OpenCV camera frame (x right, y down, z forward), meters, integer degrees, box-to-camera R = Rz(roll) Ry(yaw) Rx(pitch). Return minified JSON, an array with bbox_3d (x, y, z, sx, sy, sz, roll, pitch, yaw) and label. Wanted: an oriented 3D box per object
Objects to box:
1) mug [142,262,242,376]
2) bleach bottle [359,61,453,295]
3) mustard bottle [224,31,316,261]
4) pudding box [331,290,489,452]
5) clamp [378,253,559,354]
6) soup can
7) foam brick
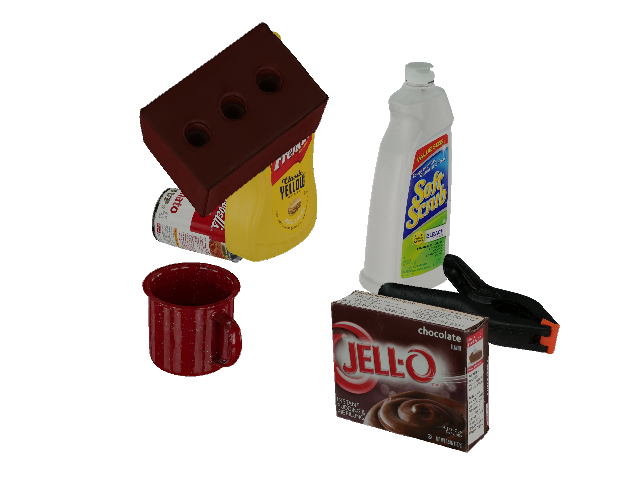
[{"bbox_3d":[-0.116,0.082,1.026,0.117,0.081,0.093,25,33,37],"label":"mug"},{"bbox_3d":[0.096,-0.067,1.162,0.102,0.251,0.068,-16,28,-33],"label":"bleach bottle"},{"bbox_3d":[-0.042,-0.083,0.902,0.058,0.192,0.096,23,38,32],"label":"mustard bottle"},{"bbox_3d":[0.062,0.089,0.750,0.114,0.090,0.039,8,21,33],"label":"pudding box"},{"bbox_3d":[0.154,0.058,1.022,0.172,0.039,0.120,21,35,27],"label":"clamp"},{"bbox_3d":[-0.137,-0.019,1.249,0.102,0.068,0.068,14,4,18],"label":"soup can"},{"bbox_3d":[-0.044,-0.059,0.530,0.078,0.053,0.051,-39,-5,-12],"label":"foam brick"}]
